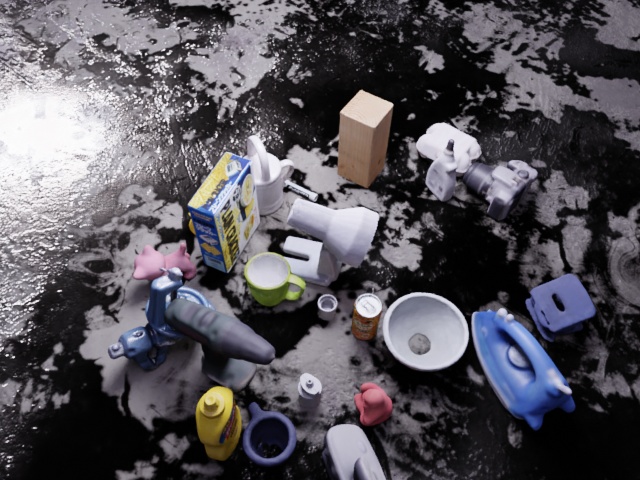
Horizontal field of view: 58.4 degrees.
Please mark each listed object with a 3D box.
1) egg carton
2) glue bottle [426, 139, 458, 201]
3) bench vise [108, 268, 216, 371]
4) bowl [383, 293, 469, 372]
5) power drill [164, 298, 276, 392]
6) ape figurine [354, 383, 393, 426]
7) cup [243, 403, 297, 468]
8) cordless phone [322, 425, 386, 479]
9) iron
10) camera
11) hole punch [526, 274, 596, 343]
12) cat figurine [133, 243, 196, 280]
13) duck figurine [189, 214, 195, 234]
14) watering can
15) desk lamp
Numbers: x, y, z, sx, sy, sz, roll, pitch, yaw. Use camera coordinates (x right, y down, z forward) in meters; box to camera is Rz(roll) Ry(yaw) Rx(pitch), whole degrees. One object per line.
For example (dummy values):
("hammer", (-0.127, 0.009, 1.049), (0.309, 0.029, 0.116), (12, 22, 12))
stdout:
("egg carton", (0.320, -0.227, 1.431), (0.150, 0.069, 0.107), (33, 61, 20))
("glue bottle", (0.290, -0.169, 1.328), (0.037, 0.173, 0.078), (-25, 59, -17))
("bench vise", (-0.292, 0.151, 1.067), (0.121, 0.220, 0.208), (30, 60, 19))
("bowl", (0.204, 0.193, 1.136), (0.167, 0.075, 0.167), (1, 55, -1))
("power drill", (-0.173, 0.196, 1.045), (0.229, 0.208, 0.076), (25, 59, 16))
("ape figurine", (0.097, 0.298, 1.050), (0.076, 0.092, 0.078), (18, 57, 12))
("cup", (-0.093, 0.350, 1.009), (0.092, 0.095, 0.117), (-26, 60, -18))
("cordless phone", (0.062, 0.365, 0.946), (0.094, 0.185, 0.147), (-20, 58, -14))
("iron", (0.376, 0.214, 1.083), (0.119, 0.141, 0.257), (-21, 58, -15))
("camera", (0.421, -0.143, 1.356), (0.136, 0.101, 0.143), (37, 62, 22))
("hole punch", (0.489, 0.138, 1.169), (0.101, 0.091, 0.108), (-12, 56, -9))
("cat figurine", (-0.332, 0.048, 1.200), (0.128, 0.118, 0.067), (-28, 60, -19))
("duck figurine", (-0.255, -0.067, 1.300), (0.077, 0.086, 0.105), (39, 63, 23))
("watering can", (-0.142, -0.148, 1.292), (0.100, 0.194, 0.173), (39, 63, 23))
("desk lamp", (0.011, 0.004, 1.178), (0.203, 0.214, 0.118), (12, 56, 8))
